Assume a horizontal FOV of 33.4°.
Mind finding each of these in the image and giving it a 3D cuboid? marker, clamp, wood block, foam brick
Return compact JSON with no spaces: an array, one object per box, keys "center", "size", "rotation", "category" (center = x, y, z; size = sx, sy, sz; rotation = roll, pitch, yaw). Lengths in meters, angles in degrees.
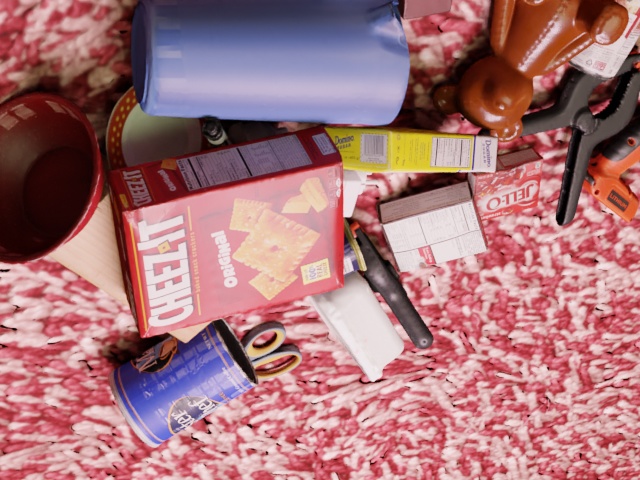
[{"center":[-0.097,-0.096,1.017],"size":[0.020,0.020,0.121],"rotation":[-27,175,-2],"category":"marker"},{"center":[0.299,-0.127,1.219],"size":[0.210,0.036,0.164],"rotation":[-41,115,1],"category":"clamp"},{"center":[-0.186,0.009,1.100],"size":[0.091,0.090,0.205],"rotation":[-40,132,10],"category":"wood block"},{"center":[0.088,-0.252,1.012],"size":[0.051,0.078,0.053],"rotation":[-13,132,-16],"category":"foam brick"},{"center":[0.073,0.043,1.255],"size":[0.039,0.120,0.171],"rotation":[-34,112,-2],"category":"clamp"}]

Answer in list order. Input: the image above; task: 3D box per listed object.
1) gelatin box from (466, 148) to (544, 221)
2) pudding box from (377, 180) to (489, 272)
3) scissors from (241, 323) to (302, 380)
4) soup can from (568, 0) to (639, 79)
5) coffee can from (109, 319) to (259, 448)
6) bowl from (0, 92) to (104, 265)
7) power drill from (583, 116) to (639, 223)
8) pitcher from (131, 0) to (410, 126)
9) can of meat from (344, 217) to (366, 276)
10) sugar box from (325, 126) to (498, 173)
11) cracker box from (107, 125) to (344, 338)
[{"center":[0.217,-0.064,1.261],"size":[0.089,0.030,0.073],"rotation":[-14,132,-13],"category":"gelatin box"},{"center":[0.131,-0.014,1.240],"size":[0.113,0.039,0.090],"rotation":[-16,133,9],"category":"pudding box"},{"center":[-0.118,0.153,1.301],"size":[0.201,0.016,0.096],"rotation":[-12,130,-15],"category":"scissors"},{"center":[0.308,-0.231,1.136],"size":[0.068,0.068,0.102],"rotation":[7,125,-29],"category":"soup can"},{"center":[-0.156,0.159,1.229],"size":[0.140,0.103,0.102],"rotation":[-31,134,3],"category":"coffee can"},{"center":[-0.257,-0.052,0.988],"size":[0.162,0.162,0.055],"rotation":[-40,157,11],"category":"bowl"},{"center":[0.410,-0.113,1.291],"size":[0.184,0.057,0.188],"rotation":[29,109,-35],"category":"power drill"},{"center":[-0.050,-0.166,0.999],"size":[0.242,0.145,0.149],"rotation":[-3,116,-18],"category":"pitcher"},{"center":[-0.008,0.002,1.165],"size":[0.084,0.102,0.057],"rotation":[-23,150,-2],"category":"can of meat"},{"center":[0.096,-0.094,1.105],"size":[0.175,0.094,0.048],"rotation":[-7,102,-45],"category":"sugar box"},{"center":[-0.084,-0.006,1.024],"size":[0.213,0.072,0.164],"rotation":[-14,132,-15],"category":"cracker box"}]
